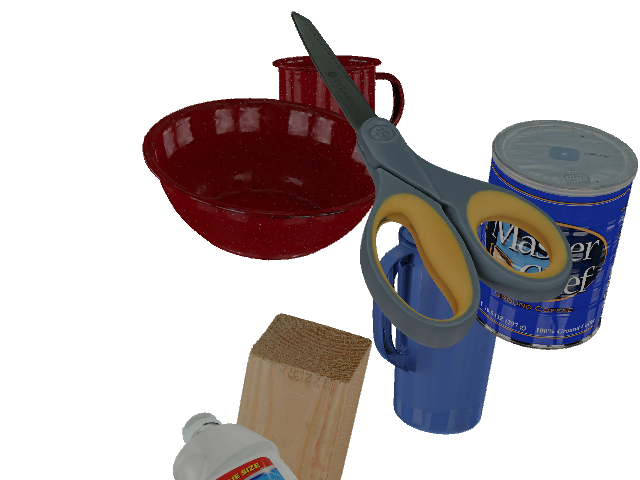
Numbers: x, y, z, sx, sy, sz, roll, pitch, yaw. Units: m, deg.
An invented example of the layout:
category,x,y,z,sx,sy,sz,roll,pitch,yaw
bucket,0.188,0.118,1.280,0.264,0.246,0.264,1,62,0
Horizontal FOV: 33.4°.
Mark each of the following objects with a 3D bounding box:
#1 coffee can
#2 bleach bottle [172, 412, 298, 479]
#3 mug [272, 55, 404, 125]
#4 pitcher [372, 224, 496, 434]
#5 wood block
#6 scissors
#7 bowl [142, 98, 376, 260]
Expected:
category,x,y,z,sx,sy,sz,roll,pitch,yaw
coffee can,0.171,-0.005,0.796,0.103,0.140,0.103,2,33,-1
bleach bottle,-0.047,0.205,0.724,0.102,0.068,0.251,-17,34,-20
mug,0.017,-0.115,0.921,0.117,0.081,0.093,-7,17,-20
pitcher,0.140,0.103,1.263,0.149,0.243,0.145,7,19,10
wood block,-0.025,0.182,0.946,0.090,0.206,0.090,16,23,10
scissors,0.046,-0.038,0.469,0.096,0.202,0.016,-1,-42,-11
bowl,-0.033,-0.034,0.685,0.162,0.055,0.162,5,31,-3
